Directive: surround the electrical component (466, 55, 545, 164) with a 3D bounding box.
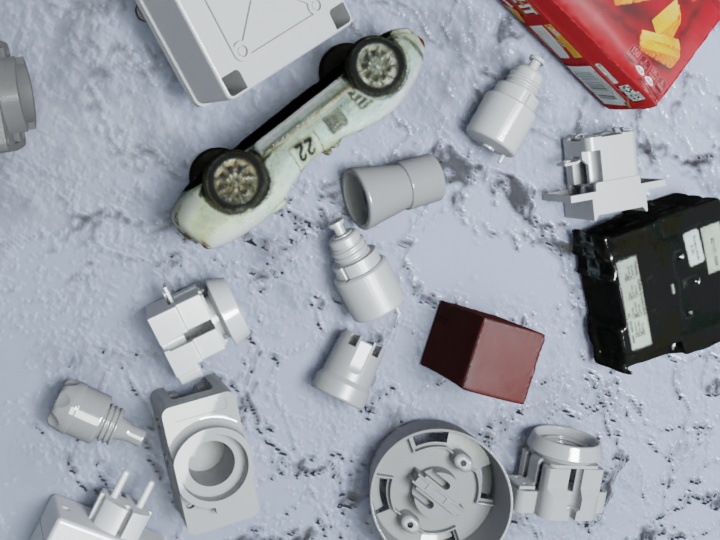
[{"bbox_3d":[0.108,-0.117,0.765,0.040,0.040,0.078,31,87,-22],"label":"electrical component"}]

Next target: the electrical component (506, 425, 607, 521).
[{"bbox_3d":[0.152,0.153,0.817,0.078,0.058,0.057,5,100,-21],"label":"electrical component"}]

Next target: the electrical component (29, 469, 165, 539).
[{"bbox_3d":[-0.162,0.169,0.709,0.083,0.047,0.075,27,89,-22],"label":"electrical component"}]

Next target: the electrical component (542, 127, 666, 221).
[{"bbox_3d":[0.180,-0.072,0.799,0.081,0.042,0.063,-11,101,-19],"label":"electrical component"}]

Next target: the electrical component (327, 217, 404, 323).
[{"bbox_3d":[0.000,0.000,0.745,0.040,0.040,0.078,-31,108,-13],"label":"electrical component"}]

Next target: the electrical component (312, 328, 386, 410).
[{"bbox_3d":[-0.007,0.069,0.755,0.040,0.040,0.046,28,83,-22],"label":"electrical component"}]

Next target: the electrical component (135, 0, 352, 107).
[{"bbox_3d":[-0.077,-0.174,0.663,0.109,0.056,0.108,-38,114,-26],"label":"electrical component"}]

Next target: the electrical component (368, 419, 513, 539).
[{"bbox_3d":[0.055,0.159,0.774,0.099,0.064,0.099,-1,99,-7],"label":"electrical component"}]

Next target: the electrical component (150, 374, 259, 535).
[{"bbox_3d":[-0.103,0.123,0.719,0.050,0.056,0.089,-14,103,-18],"label":"electrical component"}]

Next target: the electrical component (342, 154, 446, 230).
[{"bbox_3d":[0.026,-0.057,0.745,0.065,0.044,0.044,-18,104,-22],"label":"electrical component"}]

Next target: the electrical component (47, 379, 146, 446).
[{"bbox_3d":[-0.169,0.097,0.698,0.061,0.035,0.035,27,89,-11],"label":"electrical component"}]

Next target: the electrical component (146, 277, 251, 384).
[{"bbox_3d":[-0.106,0.035,0.710,0.055,0.048,0.066,-26,106,-7],"label":"electrical component"}]
